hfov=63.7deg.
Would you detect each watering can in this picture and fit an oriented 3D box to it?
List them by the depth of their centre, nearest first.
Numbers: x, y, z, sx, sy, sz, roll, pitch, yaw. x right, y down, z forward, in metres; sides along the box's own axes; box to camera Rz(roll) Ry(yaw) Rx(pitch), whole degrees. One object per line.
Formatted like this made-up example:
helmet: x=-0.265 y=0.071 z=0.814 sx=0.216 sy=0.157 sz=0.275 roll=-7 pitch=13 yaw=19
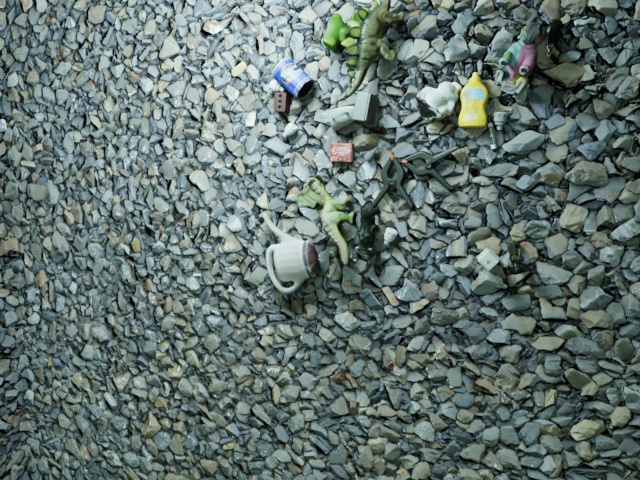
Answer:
watering can: x=-0.124 y=0.044 z=2.096 sx=0.223 sy=0.104 sz=0.348 roll=-10 pitch=90 yaw=20

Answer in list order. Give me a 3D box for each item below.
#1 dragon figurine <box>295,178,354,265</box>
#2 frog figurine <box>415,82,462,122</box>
dragon figurine: x=0.006 y=-0.098 z=1.940 sx=0.241 sy=0.420 sz=0.120 roll=25 pitch=126 yaw=-21
frog figurine: x=0.430 y=-0.511 z=1.867 sx=0.139 sy=0.120 sz=0.161 roll=36 pitch=70 yaw=23
